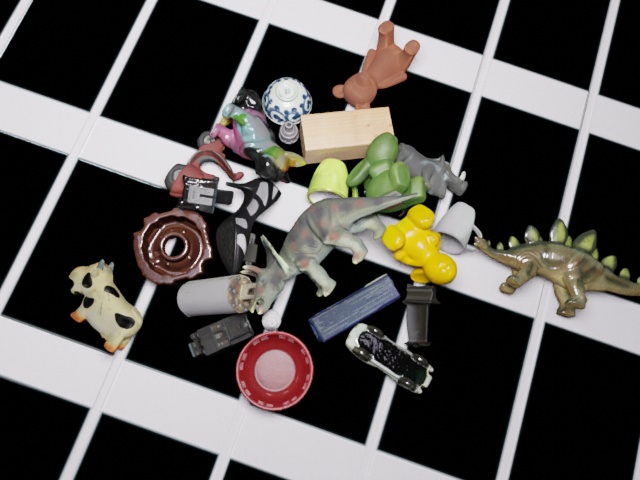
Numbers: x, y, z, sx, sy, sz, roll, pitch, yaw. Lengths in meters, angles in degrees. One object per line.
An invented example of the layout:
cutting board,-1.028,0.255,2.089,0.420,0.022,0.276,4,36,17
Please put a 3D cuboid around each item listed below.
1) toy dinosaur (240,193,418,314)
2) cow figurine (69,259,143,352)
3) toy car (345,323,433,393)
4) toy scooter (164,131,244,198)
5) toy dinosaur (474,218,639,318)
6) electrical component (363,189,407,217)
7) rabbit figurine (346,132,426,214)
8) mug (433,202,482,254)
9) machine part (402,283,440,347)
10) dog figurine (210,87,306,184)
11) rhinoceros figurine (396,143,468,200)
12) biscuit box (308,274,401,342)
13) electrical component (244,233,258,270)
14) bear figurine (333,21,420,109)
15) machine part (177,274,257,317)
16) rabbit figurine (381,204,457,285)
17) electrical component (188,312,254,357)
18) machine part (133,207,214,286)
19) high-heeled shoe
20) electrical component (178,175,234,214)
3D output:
toy dinosaur,0.001,-0.006,1.129,0.192,0.131,0.405,41,101,-3
cow figurine,-0.456,0.128,1.139,0.195,0.085,0.127,41,83,9
toy car,0.151,0.254,1.162,0.202,0.056,0.073,33,70,3
toy scooter,-0.256,-0.152,1.227,0.135,0.075,0.184,35,73,1
toy dinosaur,0.567,0.066,1.212,0.471,0.105,0.198,21,72,-3
electrical component,0.158,-0.091,1.255,0.102,0.045,0.078,-8,48,-8
rabbit figurine,0.144,-0.148,1.180,0.121,0.159,0.170,17,56,-39
mug,0.322,-0.028,1.230,0.110,0.080,0.107,27,67,8
machine part,0.220,0.167,1.184,0.084,0.039,0.138,2,82,34
dog figurine,-0.132,-0.229,1.236,0.219,0.108,0.191,37,39,-14
rhinoceros figurine,0.254,-0.156,1.266,0.190,0.073,0.112,31,66,6
biscuit box,0.073,0.151,1.179,0.203,0.059,0.063,-28,81,-10
electrical component,-0.174,0.028,1.213,0.063,0.021,0.094,8,76,-1
bear figurine,0.130,-0.404,1.288,0.120,0.132,0.196,44,71,13
machine part,-0.216,0.117,1.108,0.243,0.079,0.079,-10,72,39
rabbit figurine,0.226,0.037,1.168,0.122,0.162,0.173,-36,59,-13
electrical component,-0.206,0.201,1.119,0.134,0.115,0.058,-23,78,-10
machine part,-0.322,0.017,1.189,0.179,0.056,0.179,1,77,-3
high-heeled shoe,-0.145,-0.029,1.178,0.145,0.086,0.249,13,63,-36
electrical component,-0.247,-0.096,1.176,0.119,0.048,0.074,11,99,-21
